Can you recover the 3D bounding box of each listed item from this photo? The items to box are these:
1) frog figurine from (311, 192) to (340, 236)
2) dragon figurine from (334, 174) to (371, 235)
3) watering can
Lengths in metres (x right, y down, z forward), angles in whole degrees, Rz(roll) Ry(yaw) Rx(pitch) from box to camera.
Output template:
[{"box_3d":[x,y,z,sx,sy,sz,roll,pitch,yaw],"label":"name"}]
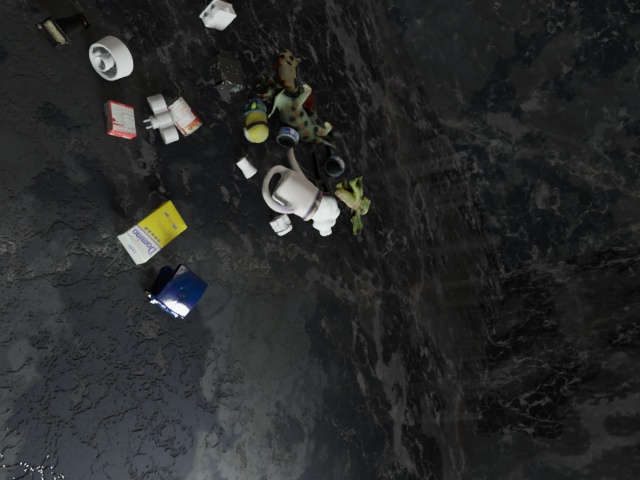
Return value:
[{"box_3d":[0.006,-0.099,1.968,0.137,0.121,0.161,4,79,-20],"label":"frog figurine"},{"box_3d":[0.141,-0.138,2.149,0.416,0.121,0.241,-42,117,-65],"label":"dragon figurine"},{"box_3d":[-0.085,-0.202,1.871,0.223,0.102,0.356,34,41,-11],"label":"watering can"}]
